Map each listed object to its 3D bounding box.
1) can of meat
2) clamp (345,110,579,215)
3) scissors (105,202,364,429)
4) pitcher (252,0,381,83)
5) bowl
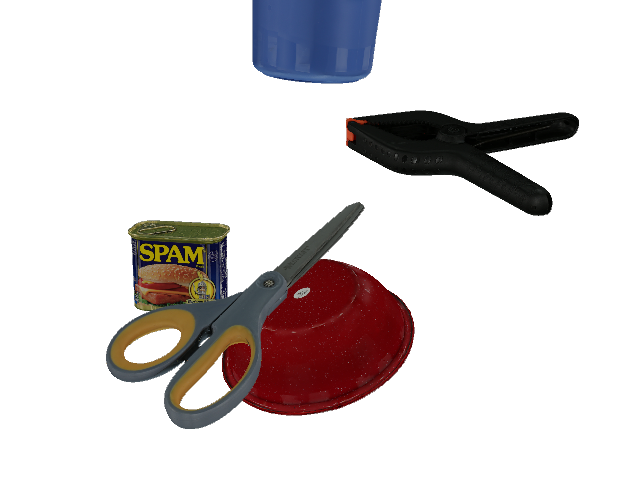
[{"bbox_3d":[-0.146,0.028,1.109,0.102,0.084,0.057,3,17,9],"label":"can of meat"},{"bbox_3d":[0.127,-0.088,0.964,0.210,0.036,0.164,14,35,23],"label":"clamp"},{"bbox_3d":[-0.050,0.030,0.623,0.096,0.016,0.201,10,40,18],"label":"scissors"},{"bbox_3d":[0.007,-0.260,0.914,0.145,0.243,0.149,6,17,7],"label":"pitcher"},{"bbox_3d":[-0.008,0.063,0.856,0.162,0.055,0.162,-11,34,7],"label":"bowl"}]
